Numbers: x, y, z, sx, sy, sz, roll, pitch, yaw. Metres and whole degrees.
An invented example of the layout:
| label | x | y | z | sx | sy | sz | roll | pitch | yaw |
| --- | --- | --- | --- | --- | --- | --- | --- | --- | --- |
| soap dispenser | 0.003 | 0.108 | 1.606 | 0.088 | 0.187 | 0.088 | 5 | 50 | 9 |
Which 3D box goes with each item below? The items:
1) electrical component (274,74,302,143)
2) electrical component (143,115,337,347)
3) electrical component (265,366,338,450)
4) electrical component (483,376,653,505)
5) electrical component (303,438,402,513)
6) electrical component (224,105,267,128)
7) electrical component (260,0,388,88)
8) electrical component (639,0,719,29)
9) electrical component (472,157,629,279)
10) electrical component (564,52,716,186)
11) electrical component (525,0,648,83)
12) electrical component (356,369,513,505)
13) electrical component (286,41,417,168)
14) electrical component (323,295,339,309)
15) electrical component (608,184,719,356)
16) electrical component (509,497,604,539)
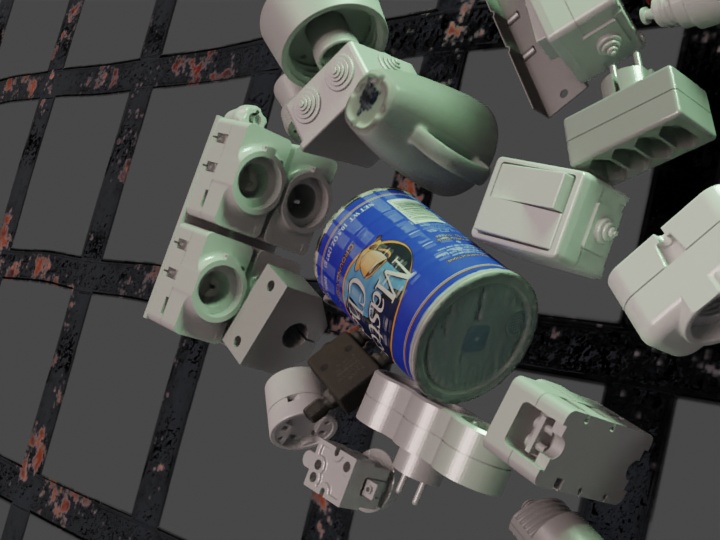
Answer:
| label | x | y | z | sx | sy | sz | roll | pitch | yaw |
| --- | --- | --- | --- | --- | --- | --- | --- | --- | --- |
| electrical component | -0.052 | -0.150 | 0.987 | 0.045 | 0.045 | 0.055 | -41 | 48 | 29 |
| electrical component | -0.100 | -0.026 | 0.941 | 0.060 | 0.105 | 0.186 | 19 | 89 | 49 |
| electrical component | -0.049 | 0.111 | 0.870 | 0.055 | 0.055 | 0.047 | -41 | 44 | 29 |
| electrical component | 0.125 | 0.102 | 0.657 | 0.056 | 0.089 | 0.050 | 32 | 99 | 49 |
| electrical component | -0.002 | 0.154 | 0.799 | 0.066 | 0.055 | 0.048 | 20 | 90 | 49 |
| electrical component | -0.122 | -0.142 | 1.068 | 0.061 | 0.035 | 0.035 | -9 | 68 | 48 |
| electrical component | -0.027 | -0.205 | 0.938 | 0.108 | 0.108 | 0.060 | -42 | 54 | 28 |
| electrical component | 0.221 | -0.178 | 0.705 | 0.078 | 0.040 | 0.040 | -11 | 67 | 45 |
| electrical component | 0.131 | -0.036 | 0.729 | 0.096 | 0.061 | 0.061 | 19 | 88 | 49 |
| electrical component | 0.182 | -0.109 | 0.714 | 0.083 | 0.047 | 0.075 | -26 | 57 | 39 |
| electrical component | 0.153 | -0.179 | 0.754 | 0.061 | 0.062 | 0.096 | -30 | 53 | 21 |
| electrical component | 0.047 | 0.128 | 0.759 | 0.138 | 0.052 | 0.073 | 25 | 93 | 50 |
| electrical component | 0.000 | -0.135 | 0.885 | 0.100 | 0.100 | 0.048 | -41 | 61 | 29 |
| electrical component | 0.000 | 0.000 | 0.872 | 0.044 | 0.044 | 0.065 | 2 | 71 | 48 |
| electrical component | 0.204 | 0.005 | 0.638 | 0.095 | 0.054 | 0.059 | -45 | 46 | 25 |
| electrical component | 0.126 | 0.171 | 0.662 | 0.043 | 0.043 | 0.081 | -57 | 42 | 14 |
